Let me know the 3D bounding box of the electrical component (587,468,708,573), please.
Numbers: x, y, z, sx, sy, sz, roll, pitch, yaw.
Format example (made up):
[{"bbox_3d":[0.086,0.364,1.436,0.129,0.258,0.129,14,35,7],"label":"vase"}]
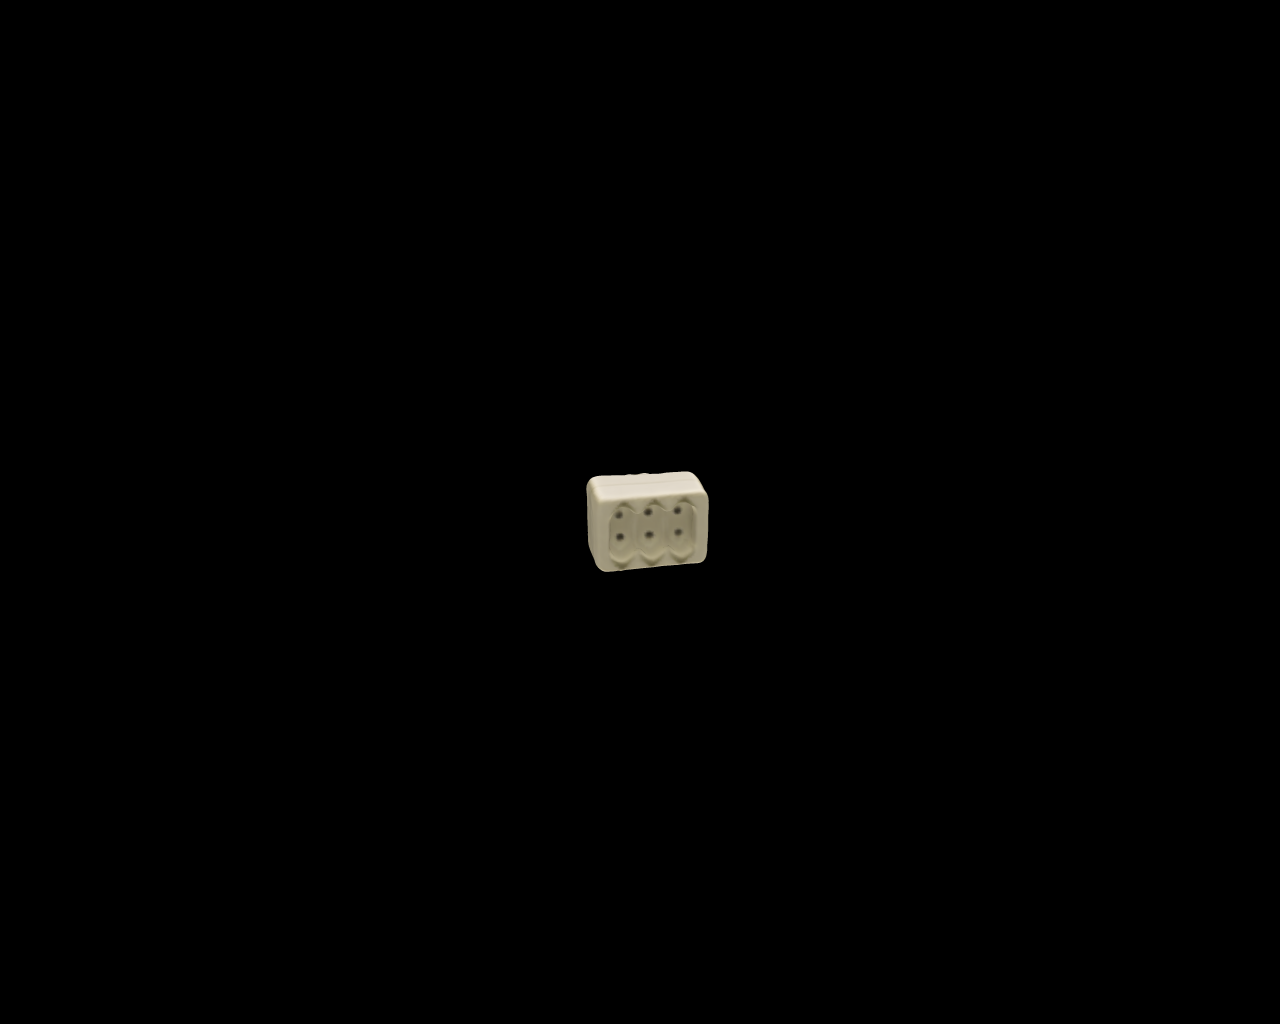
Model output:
[{"bbox_3d":[0.001,-0.003,0.650,0.066,0.047,0.077,-4,24,-9],"label":"electrical component"}]
